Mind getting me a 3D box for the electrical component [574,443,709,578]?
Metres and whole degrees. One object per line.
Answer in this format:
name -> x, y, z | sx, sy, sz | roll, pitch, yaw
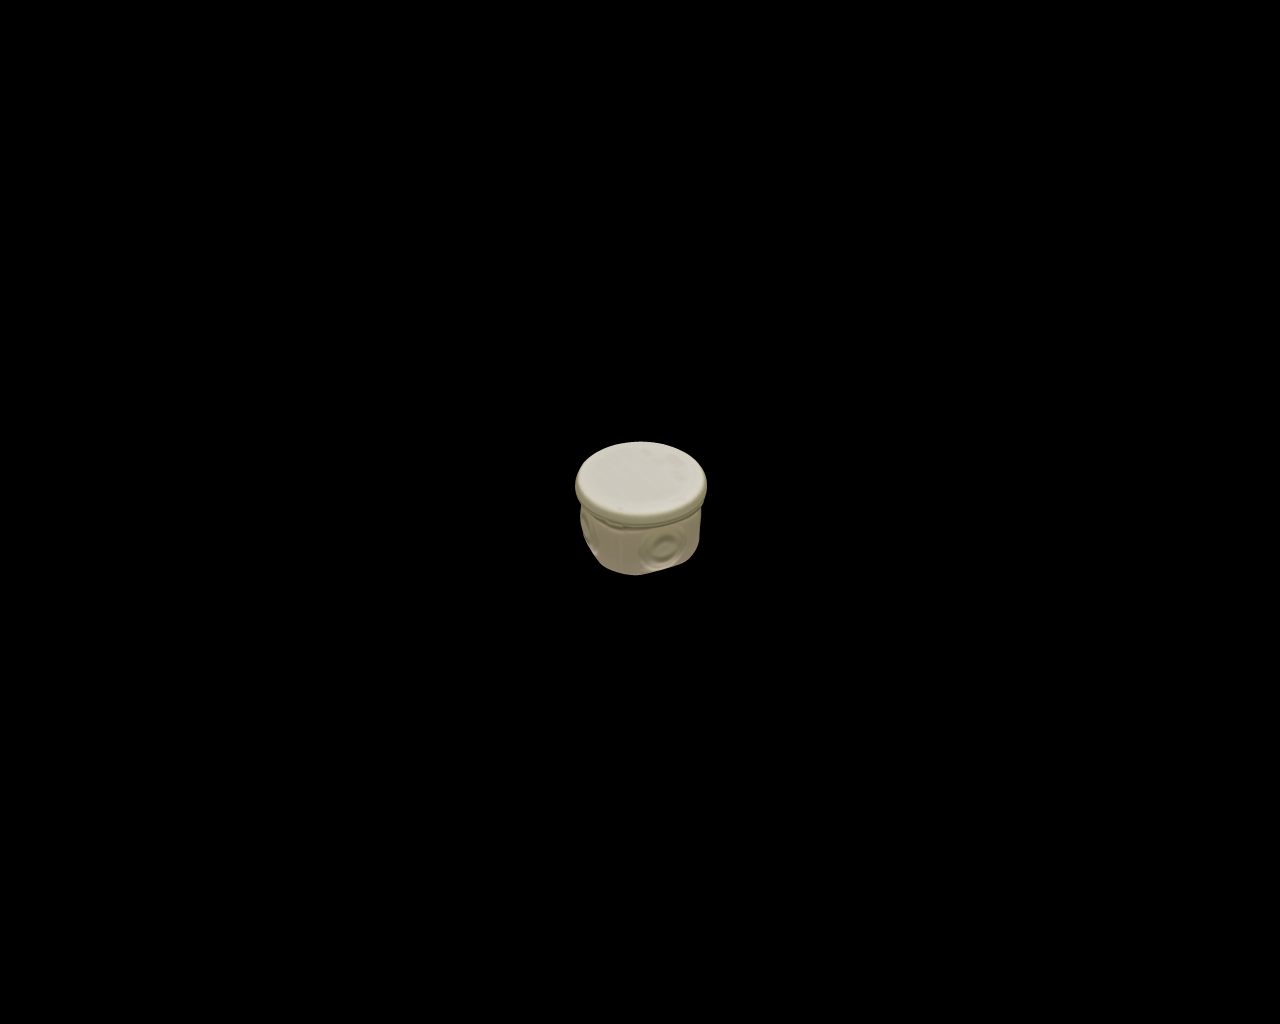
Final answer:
electrical component -> 0.001, -0.003, 0.650 | 0.080, 0.050, 0.080 | 0, 38, 0
